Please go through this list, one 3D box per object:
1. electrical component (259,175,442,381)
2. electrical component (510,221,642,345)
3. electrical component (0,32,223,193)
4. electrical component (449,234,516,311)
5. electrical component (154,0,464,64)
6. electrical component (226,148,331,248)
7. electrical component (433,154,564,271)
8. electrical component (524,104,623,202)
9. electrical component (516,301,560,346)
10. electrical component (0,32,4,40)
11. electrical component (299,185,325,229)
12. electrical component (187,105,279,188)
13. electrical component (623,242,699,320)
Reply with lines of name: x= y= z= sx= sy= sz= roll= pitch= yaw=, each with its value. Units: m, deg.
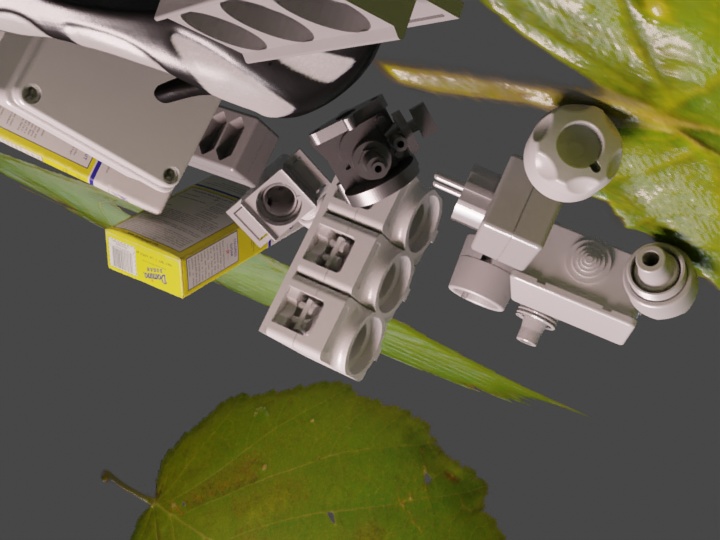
electrical component: x=0.000 y=0.000 z=0.804 sx=0.062 sy=0.150 sz=0.089 roll=23 pitch=173 yaw=25
electrical component: x=0.155 y=0.008 z=0.753 sx=0.100 sy=0.048 sz=0.099 roll=23 pitch=172 yaw=12
electrical component: x=-0.129 y=-0.115 z=0.582 sx=0.109 sy=0.108 sz=0.056 roll=31 pitch=173 yaw=-40
electrical component: x=0.105 y=0.003 z=0.889 sx=0.055 sy=0.047 sz=0.055 roll=24 pitch=173 yaw=3
electrical component: x=-0.024 y=-0.116 z=0.386 sx=0.079 sy=0.063 sz=0.121 roll=21 pitch=176 yaw=-30
electrical component: x=-0.065 y=-0.062 z=0.884 sx=0.042 sy=0.081 sz=0.063 roll=48 pitch=-167 yaw=-16
electrical component: x=0.080 y=-0.041 z=0.658 sx=0.076 sy=0.047 sz=0.083 roll=24 pitch=173 yaw=5
electrical component: x=0.100 y=-0.054 z=0.519 sx=0.043 sy=0.043 sz=0.062 roll=24 pitch=174 yaw=3
electrical component: x=0.149 y=0.032 z=0.887 sx=0.043 sy=0.062 sz=0.043 roll=24 pitch=173 yaw=3
electrical component: x=-0.235 y=-0.154 z=0.680 sx=0.100 sy=0.099 sz=0.048 roll=16 pitch=-179 yaw=-21
electrical component: x=-0.040 y=-0.058 z=0.946 sx=0.062 sy=0.043 sz=0.043 roll=32 pitch=170 yaw=-39
electrical component: x=-0.106 y=-0.097 z=0.868 sx=0.083 sy=0.047 sz=0.076 roll=21 pitch=172 yaw=28
electrical component: x=0.182 y=0.003 z=0.655 sx=0.043 sy=0.043 sz=0.062 roll=21 pitch=170 yaw=29
